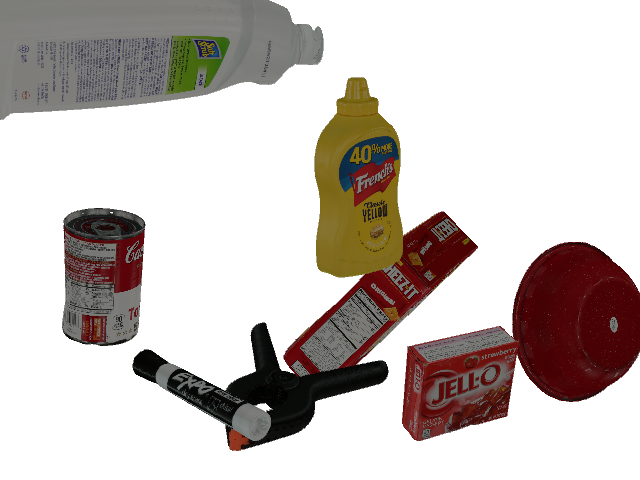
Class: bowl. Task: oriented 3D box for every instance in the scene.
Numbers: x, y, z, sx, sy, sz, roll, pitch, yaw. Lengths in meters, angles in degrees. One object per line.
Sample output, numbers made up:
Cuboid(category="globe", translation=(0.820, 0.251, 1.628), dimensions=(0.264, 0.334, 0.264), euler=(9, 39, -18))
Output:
Cuboid(category="bowl", translation=(0.268, 0.081, 1.052), dimensions=(0.161, 0.162, 0.055), euler=(0, -1, -30))

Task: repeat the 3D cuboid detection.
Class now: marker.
Cuboid(category="marker", translation=(-0.079, 0.095, 0.674), dimensions=(0.121, 0.020, 0.020), euler=(20, 13, 41))

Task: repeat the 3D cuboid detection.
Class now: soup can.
Cuboid(category="soup can", translation=(-0.187, 0.031, 0.916), dimensions=(0.068, 0.102, 0.068), euler=(6, 20, -2))

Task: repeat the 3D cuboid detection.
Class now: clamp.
Cuboid(category="clamp", translation=(-0.029, 0.156, 1.109), dimensions=(0.165, 0.036, 0.209), euler=(12, 26, 15))

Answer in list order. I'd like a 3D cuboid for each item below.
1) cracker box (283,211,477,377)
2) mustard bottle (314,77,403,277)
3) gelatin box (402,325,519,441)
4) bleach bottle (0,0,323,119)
Cuboid(category="cracker box", translation=(0.069, 0.072, 1.265), dimensions=(0.214, 0.072, 0.164), euler=(-47, -8, 31))
Cuboid(category="mustard bottle", translation=(0.038, -0.065, 1.058), dimensions=(0.096, 0.192, 0.058), euler=(-15, 21, -35))
Cuboid(category="gelatin box", translation=(0.109, 0.112, 0.842), dimensions=(0.089, 0.073, 0.030), euler=(-10, 30, -24))
Cuboid(category="bleach bottle", translation=(-0.123, -0.141, 0.797), dimensions=(0.250, 0.068, 0.103), euler=(-2, -35, -16))
